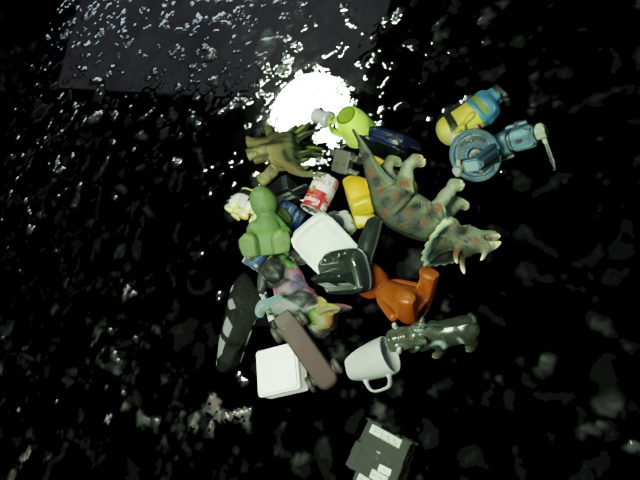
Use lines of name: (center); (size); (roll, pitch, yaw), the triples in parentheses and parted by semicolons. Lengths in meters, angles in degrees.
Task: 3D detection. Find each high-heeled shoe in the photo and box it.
high-heeled shoe: (-0.221, 0.215, 1.393); (0.145, 0.086, 0.249); (-50, 29, 38)

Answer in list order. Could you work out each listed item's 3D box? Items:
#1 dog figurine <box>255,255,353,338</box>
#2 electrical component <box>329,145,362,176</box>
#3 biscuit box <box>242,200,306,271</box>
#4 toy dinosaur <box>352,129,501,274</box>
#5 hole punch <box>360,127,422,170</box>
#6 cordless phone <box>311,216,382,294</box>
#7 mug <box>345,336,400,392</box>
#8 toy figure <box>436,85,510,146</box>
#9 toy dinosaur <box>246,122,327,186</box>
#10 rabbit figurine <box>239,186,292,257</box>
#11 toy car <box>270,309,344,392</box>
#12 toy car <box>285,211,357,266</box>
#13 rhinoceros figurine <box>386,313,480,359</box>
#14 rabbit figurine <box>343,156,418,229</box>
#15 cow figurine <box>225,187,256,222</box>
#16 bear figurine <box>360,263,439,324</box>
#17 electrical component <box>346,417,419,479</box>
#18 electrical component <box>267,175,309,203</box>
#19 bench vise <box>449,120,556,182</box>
dog figurine: (-0.035, 0.133, 1.284); (0.219, 0.108, 0.191); (1, 82, 25)
electrical component: (0.071, -0.213, 1.427); (0.102, 0.045, 0.078); (14, 104, 36)
biscuit box: (-0.119, -0.006, 1.423); (0.059, 0.062, 0.202); (27, 83, 34)
toy dinosaur: (0.198, -0.075, 1.184); (0.405, 0.131, 0.192); (31, 73, 13)
hole punch: (0.180, -0.238, 1.337); (0.142, 0.115, 0.092); (30, 76, 35)
cordless phone: (0.069, 0.029, 1.217); (0.147, 0.088, 0.184); (-12, 51, 53)
mug: (0.112, 0.276, 1.163); (0.107, 0.080, 0.109); (-27, 63, 29)
toy figure: (0.361, -0.294, 1.280); (0.180, 0.082, 0.089); (-43, 43, 11)
toy dinosaur: (-0.092, -0.233, 1.427); (0.199, 0.104, 0.472); (-25, 33, 1)
rabbit figurine: (-0.121, -0.048, 1.316); (0.121, 0.159, 0.170); (-7, 89, 15)
toy car: (-0.031, 0.247, 1.213); (0.089, 0.053, 0.202); (-36, 90, -2)
toy car: (-0.003, -0.004, 1.363); (0.202, 0.056, 0.073); (-31, 63, 15)
rhinoceros figurine: (0.233, 0.198, 1.106); (0.190, 0.112, 0.073); (-12, 65, 15)
rabbit figurine: (0.150, -0.122, 1.316); (0.173, 0.121, 0.162); (-15, 51, 7)
cow figurine: (-0.181, -0.091, 1.493); (0.168, 0.068, 0.098); (20, 72, 39)
bear figurine: (0.153, 0.097, 1.192); (0.120, 0.131, 0.196); (-36, 53, -27)
electrical component: (0.122, 0.445, 1.087); (0.115, 0.058, 0.134); (20, 79, 36)
electrical component: (-0.086, -0.138, 1.458); (0.119, 0.074, 0.048); (-23, 60, 23)
bench vise: (0.367, -0.186, 1.160); (0.224, 0.240, 0.128); (2, 113, 40)
